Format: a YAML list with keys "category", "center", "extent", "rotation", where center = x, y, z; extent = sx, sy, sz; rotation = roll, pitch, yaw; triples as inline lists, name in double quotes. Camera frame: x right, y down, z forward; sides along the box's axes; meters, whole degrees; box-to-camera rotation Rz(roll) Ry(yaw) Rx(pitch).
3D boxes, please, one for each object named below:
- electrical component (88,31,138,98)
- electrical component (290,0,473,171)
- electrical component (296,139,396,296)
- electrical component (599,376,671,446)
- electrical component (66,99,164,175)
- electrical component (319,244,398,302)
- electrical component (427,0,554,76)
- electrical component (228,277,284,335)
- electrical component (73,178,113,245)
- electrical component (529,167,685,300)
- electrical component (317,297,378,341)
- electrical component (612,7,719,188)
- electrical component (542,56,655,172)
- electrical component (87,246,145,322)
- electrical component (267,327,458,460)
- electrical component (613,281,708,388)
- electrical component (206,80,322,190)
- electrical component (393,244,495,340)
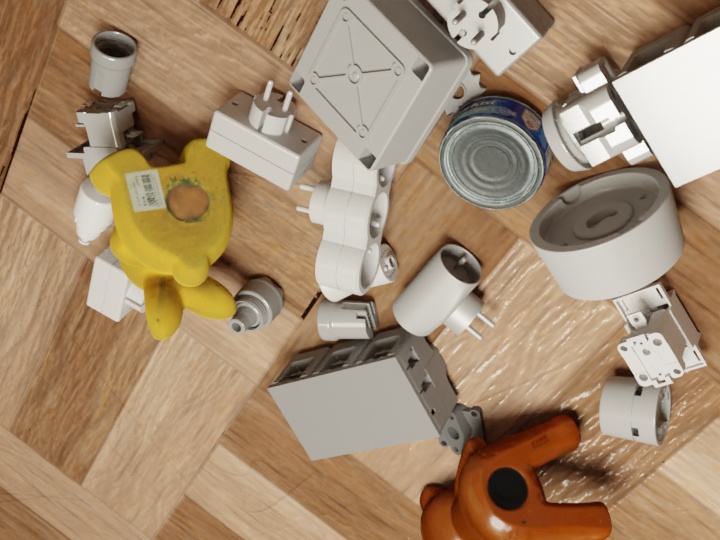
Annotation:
- category: "electrical component"
  center: [-0.219, -0.181, 0.947]
  extent: [0.040, 0.040, 0.046]
  rotation: [31, 135, 6]
- category: "electrical component"
  center: [0.014, -0.150, 0.814]
  extent: [0.108, 0.056, 0.108]
  rotation: [49, 132, 19]
- category: "electrical component"
  center: [-0.019, -0.053, 0.896]
  extent: [0.074, 0.052, 0.138]
  rotation: [14, 104, 18]
- category: "electrical component"
  center: [0.229, 0.116, 0.897]
  extent: [0.047, 0.055, 0.055]
  rotation: [5, 122, 29]
- category: "electrical component"
  center: [-0.228, -0.123, 0.986]
  extent: [0.081, 0.042, 0.063]
  rotation: [5, 120, 24]
- category: "electrical component"
  center: [0.000, 0.000, 0.949]
  extent: [0.065, 0.044, 0.044]
  rotation: [-14, 112, 28]
- category: "electrical component"
  center: [0.086, -0.181, 0.766]
  extent: [0.083, 0.075, 0.047]
  rotation: [46, 129, -6]
- category: "electrical component"
  center: [-0.101, 0.037, 1.010]
  extent: [0.043, 0.062, 0.043]
  rotation: [13, 125, 19]
- category: "electrical component"
  center: [-0.259, -0.055, 1.046]
  extent: [0.040, 0.040, 0.078]
  rotation: [34, 129, 4]
- category: "electrical component"
  center: [0.188, -0.021, 0.799]
  extent: [0.108, 0.108, 0.060]
  rotation: [-13, 119, 33]
- category: "electrical component"
  center: [-0.011, 0.045, 0.984]
  extent: [0.046, 0.040, 0.040]
  rotation: [1, 120, 20]
- category: "electrical component"
  center: [0.261, -0.132, 0.716]
  extent: [0.150, 0.061, 0.089]
  rotation: [-25, 106, 36]
- category: "electrical component"
  center: [0.170, -0.107, 0.783]
  extent: [0.057, 0.058, 0.078]
  rotation: [-27, 105, 34]
- category: "electrical component"
  center: [-0.223, 0.018, 1.070]
  extent: [0.077, 0.047, 0.065]
  rotation: [28, 128, 8]
- category: "electrical component"
  center: [0.004, 0.114, 1.005]
  extent: [0.150, 0.061, 0.089]
  rotation: [-17, 111, 34]
- category: "electrical component"
  center: [0.235, 0.055, 0.849]
  extent: [0.042, 0.063, 0.081]
  rotation: [-24, 107, 37]
- category: "electrical component"
  center: [-0.076, -0.124, 0.904]
  extent: [0.083, 0.047, 0.075]
  rotation: [29, 129, 8]
- category: "electrical component"
  center: [0.080, 0.029, 0.923]
  extent: [0.079, 0.044, 0.077]
  rotation: [39, 129, 0]
